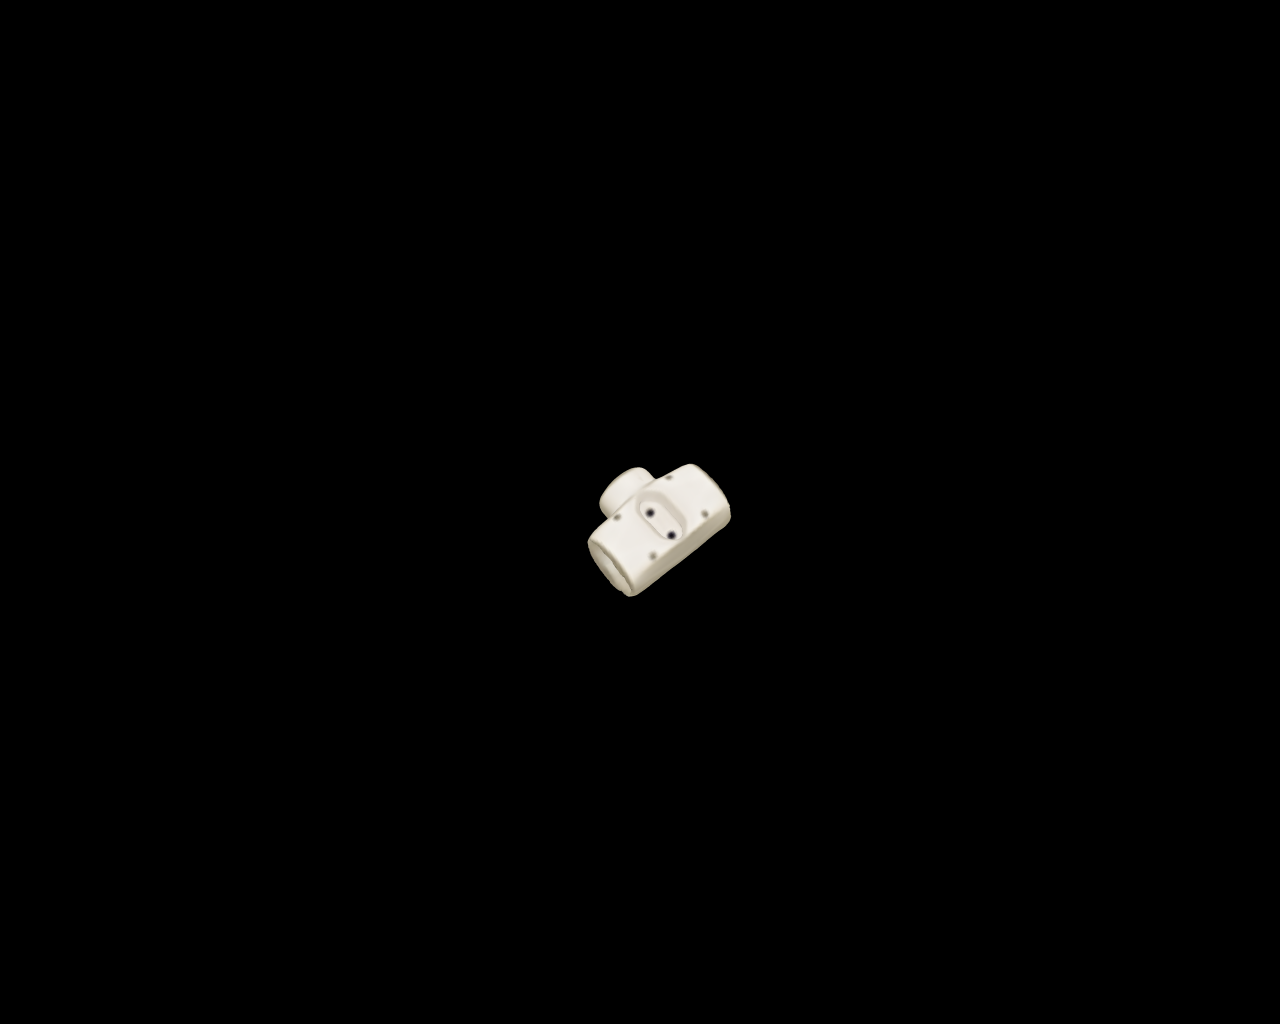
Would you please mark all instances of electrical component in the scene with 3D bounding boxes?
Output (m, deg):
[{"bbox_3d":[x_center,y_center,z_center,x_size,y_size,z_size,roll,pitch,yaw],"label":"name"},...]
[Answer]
[{"bbox_3d":[0.001,-0.003,0.650,0.077,0.079,0.043,-37,-19,-15],"label":"electrical component"}]
